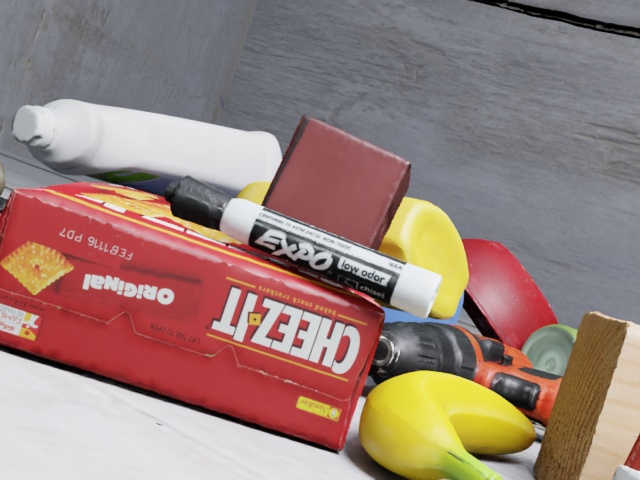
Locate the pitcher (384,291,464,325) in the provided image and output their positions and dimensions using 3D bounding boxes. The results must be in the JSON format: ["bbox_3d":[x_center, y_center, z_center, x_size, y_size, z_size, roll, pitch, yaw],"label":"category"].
[{"bbox_3d":[0.023,0.022,0.868,0.145,0.149,0.243,60,-4,-11],"label":"pitcher"}]

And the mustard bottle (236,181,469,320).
[{"bbox_3d":[-0.005,0.001,0.698,0.192,0.058,0.096,10,-26,34],"label":"mustard bottle"}]

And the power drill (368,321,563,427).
[{"bbox_3d":[0.136,0.096,0.632,0.188,0.057,0.184,19,1,35],"label":"power drill"}]

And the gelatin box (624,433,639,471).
[{"bbox_3d":[0.167,0.100,0.422,0.089,0.073,0.030,19,24,-1],"label":"gelatin box"}]

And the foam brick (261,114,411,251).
[{"bbox_3d":[0.008,-0.017,0.490,0.051,0.053,0.078,25,-2,6],"label":"foam brick"}]

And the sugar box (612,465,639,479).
[{"bbox_3d":[0.191,0.126,0.358,0.176,0.048,0.093,19,1,-12],"label":"sugar box"}]

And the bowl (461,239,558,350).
[{"bbox_3d":[0.160,0.055,0.936,0.162,0.055,0.162,56,0,-1],"label":"bowl"}]

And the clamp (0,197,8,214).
[{"bbox_3d":[-0.200,-0.006,0.713,0.164,0.036,0.210,18,3,-31],"label":"clamp"}]

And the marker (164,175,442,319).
[{"bbox_3d":[-0.009,0.001,0.440,0.121,0.020,0.020,22,2,11],"label":"marker"}]

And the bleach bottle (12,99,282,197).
[{"bbox_3d":[-0.142,-0.073,0.881,0.103,0.068,0.250,-8,-10,32],"label":"bleach bottle"}]

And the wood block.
[{"bbox_3d":[0.217,0.109,0.496,0.206,0.090,0.091,18,0,2],"label":"wood block"}]

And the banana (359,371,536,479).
[{"bbox_3d":[0.057,0.087,0.485,0.070,0.037,0.197,37,7,15],"label":"banana"}]

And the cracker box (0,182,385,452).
[{"bbox_3d":[-0.065,0.024,0.534,0.164,0.072,0.214,18,2,-6],"label":"cracker box"}]
